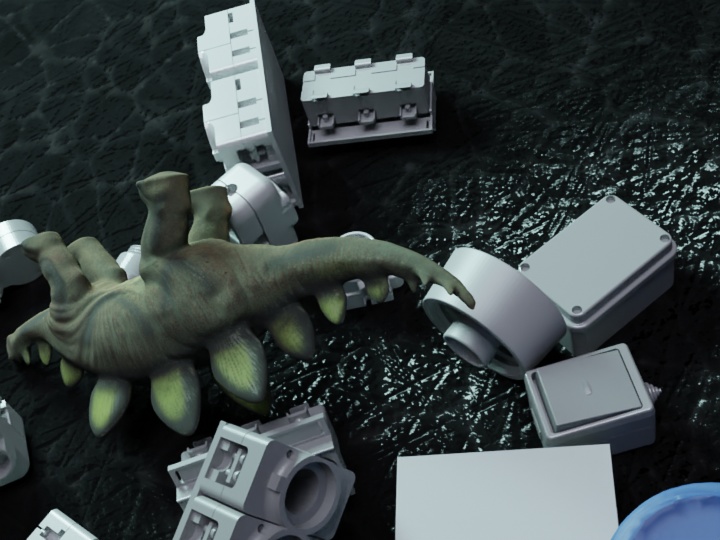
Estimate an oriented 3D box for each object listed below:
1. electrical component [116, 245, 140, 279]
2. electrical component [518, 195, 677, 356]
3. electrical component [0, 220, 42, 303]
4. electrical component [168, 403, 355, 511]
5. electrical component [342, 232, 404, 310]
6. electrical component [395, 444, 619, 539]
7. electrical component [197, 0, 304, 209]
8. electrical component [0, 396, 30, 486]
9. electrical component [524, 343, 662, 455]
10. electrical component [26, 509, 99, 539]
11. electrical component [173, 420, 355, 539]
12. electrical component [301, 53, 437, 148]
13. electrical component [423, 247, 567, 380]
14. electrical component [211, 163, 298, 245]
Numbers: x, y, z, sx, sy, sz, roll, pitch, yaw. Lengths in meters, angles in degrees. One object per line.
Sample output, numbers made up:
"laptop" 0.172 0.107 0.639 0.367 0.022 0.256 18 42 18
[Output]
"electrical component" -0.202 -0.003 0.988 0.043 0.043 0.062 12 56 23
"electrical component" 0.190 0.003 0.864 0.113 0.057 0.078 -37 53 -13
"electrical component" -0.358 0.011 1.006 0.138 0.052 0.073 -25 51 -17
"electrical component" -0.075 0.152 0.822 0.121 0.078 0.063 -19 30 1
"electrical component" 0.000 0.000 0.921 0.066 0.055 0.048 -12 52 7
"electrical component" 0.104 0.180 0.753 0.150 0.061 0.089 -6 53 12
"electrical component" -0.107 -0.154 1.034 0.060 0.105 0.186 -15 52 5
"electrical component" -0.314 0.138 0.880 0.054 0.095 0.059 -23 52 -2
"electrical component" 0.176 0.098 0.794 0.096 0.061 0.061 -17 51 3
"electrical component" -0.232 0.238 0.811 0.056 0.050 0.089 25 64 30
"electrical component" -0.071 0.189 0.716 0.062 0.089 0.150 10 74 45
"electrical component" 0.008 -0.164 1.036 0.121 0.063 0.078 -5 53 12
"electrical component" 0.098 0.040 0.833 0.108 0.108 0.060 30 73 32
"electrical component" -0.095 -0.045 0.956 0.059 0.095 0.054 -43 55 -16
